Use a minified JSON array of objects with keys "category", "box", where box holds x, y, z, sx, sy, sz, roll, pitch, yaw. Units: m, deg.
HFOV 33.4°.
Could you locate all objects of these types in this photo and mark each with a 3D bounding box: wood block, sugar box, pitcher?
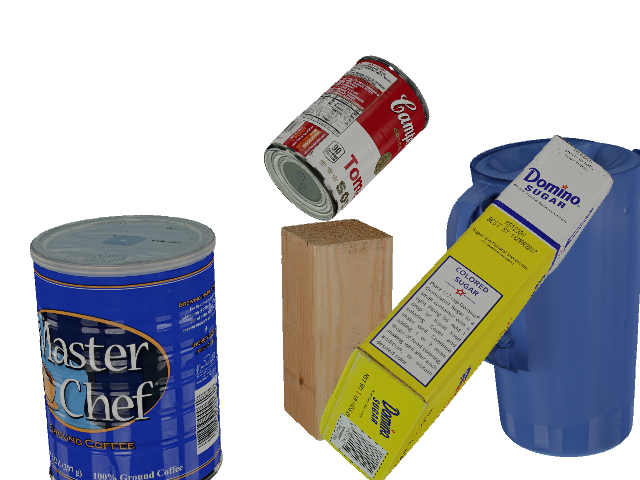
[{"category":"wood block","box":[0.016,0.090,1.116,0.090,0.206,0.091,-7,16,-24]},{"category":"sugar box","box":[0.074,0.032,0.527,0.176,0.048,0.093,-41,-17,-32]},{"category":"pitcher","box":[0.184,0.047,0.849,0.149,0.243,0.145,-2,18,12]}]

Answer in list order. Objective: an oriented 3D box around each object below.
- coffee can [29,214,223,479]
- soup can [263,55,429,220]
[{"category":"coffee can","box":[-0.110,0.065,0.616,0.103,0.140,0.103,-1,16,0]},{"category":"soup can","box":[0.018,-0.071,0.744,0.102,0.068,0.069,-45,20,-21]}]
